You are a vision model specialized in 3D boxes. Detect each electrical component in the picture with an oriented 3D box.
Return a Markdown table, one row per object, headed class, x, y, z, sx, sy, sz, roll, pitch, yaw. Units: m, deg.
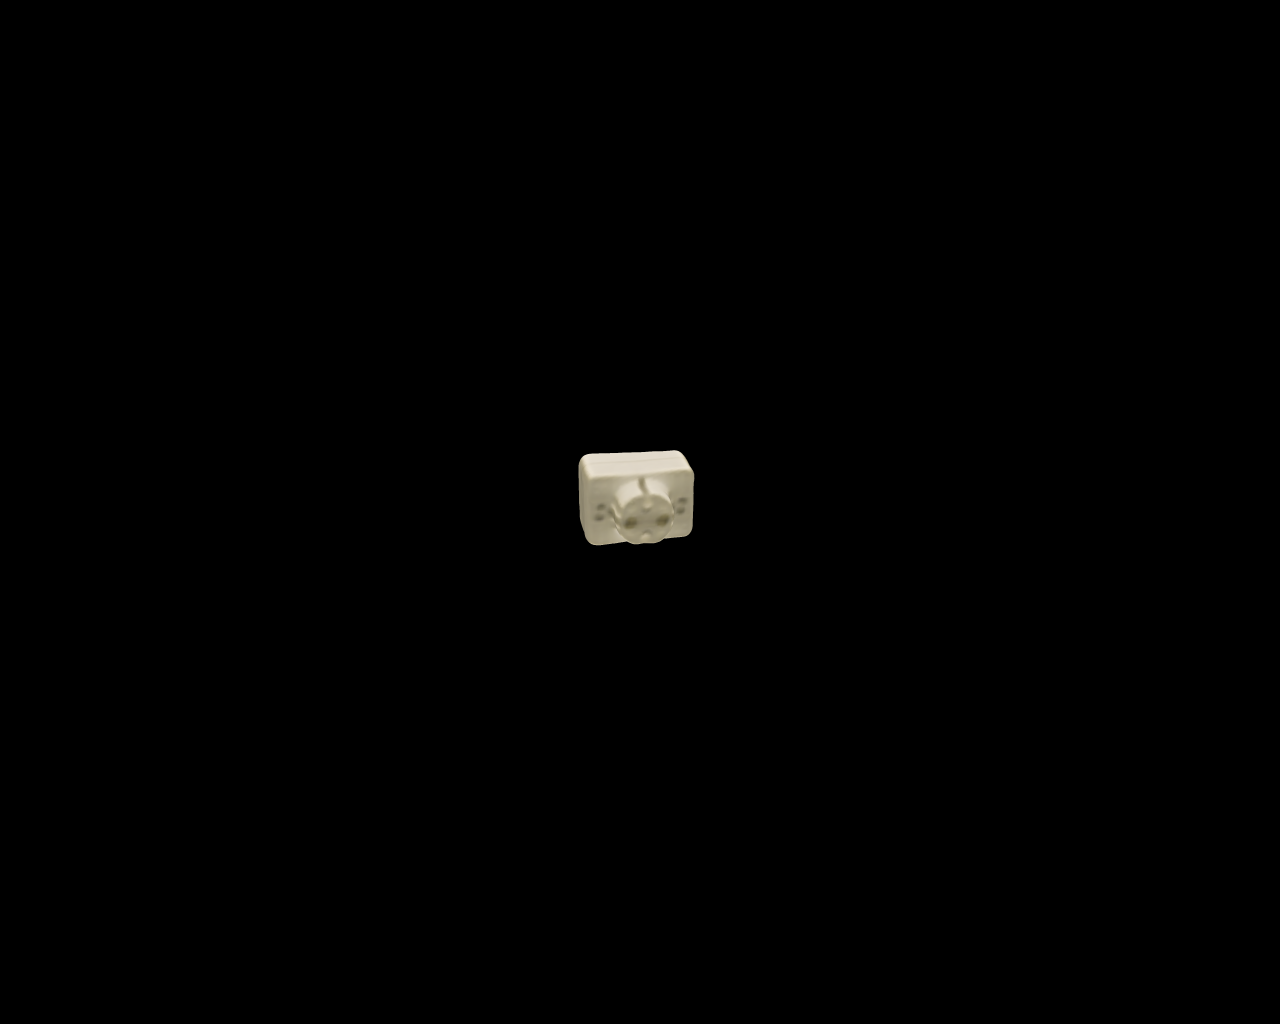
| class | x | y | z | sx | sy | sz | roll | pitch | yaw |
| --- | --- | --- | --- | --- | --- | --- | --- | --- | --- |
| electrical component | 0.001 | -0.003 | 0.650 | 0.066 | 0.047 | 0.077 | -4 | 24 | -9 |
